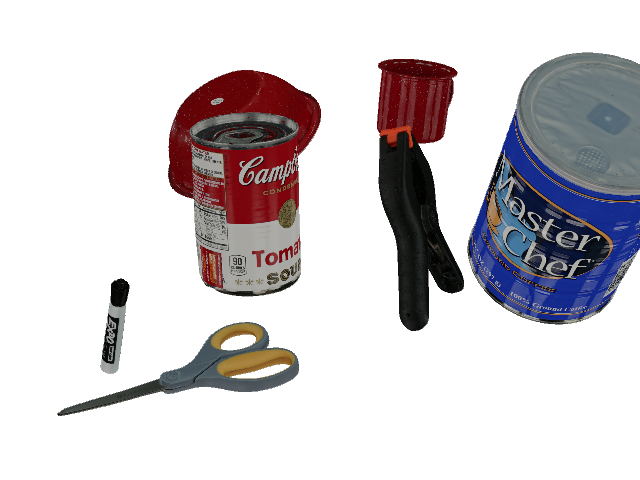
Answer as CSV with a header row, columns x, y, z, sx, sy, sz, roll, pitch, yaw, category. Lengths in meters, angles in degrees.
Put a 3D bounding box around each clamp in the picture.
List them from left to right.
x,y,z,sx,sy,sz,roll,pitch,yaw,category
0.080,-0.009,0.917,0.039,0.171,0.120,-13,18,22,clamp

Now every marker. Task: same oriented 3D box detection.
x,y,z,sx,sy,sz,roll,pitch,yaw,category
-0.212,0.088,1.104,0.020,0.121,0.020,10,35,-7,marker

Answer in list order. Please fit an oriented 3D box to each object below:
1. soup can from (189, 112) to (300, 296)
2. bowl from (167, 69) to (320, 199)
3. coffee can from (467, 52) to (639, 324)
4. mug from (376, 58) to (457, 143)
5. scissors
x,y,z,sx,sy,sz,roll,pitch,yaw,category
-0.047,-0.023,0.682,0.068,0.102,0.068,-1,22,0,soup can
-0.084,-0.112,1.004,0.162,0.055,0.162,-19,36,14,bowl
0.154,-0.028,0.650,0.102,0.103,0.140,0,-36,-6,coffee can
0.118,-0.167,1.267,0.093,0.081,0.117,22,28,36,mug
-0.120,0.107,0.908,0.201,0.016,0.096,-5,30,-9,scissors
